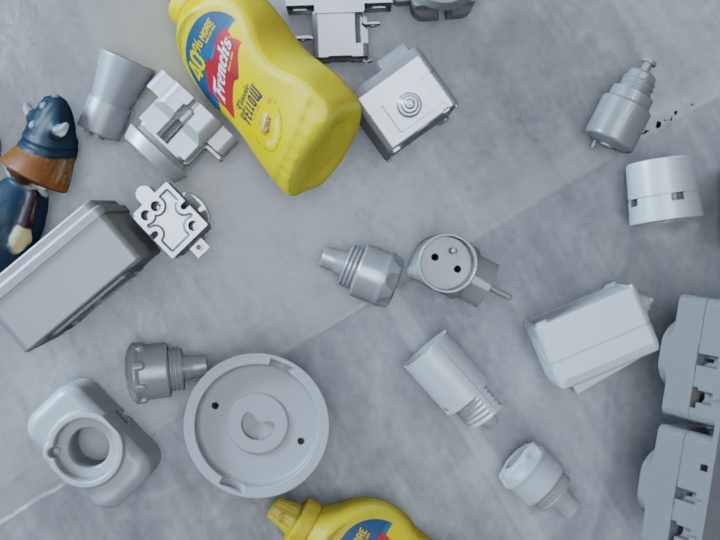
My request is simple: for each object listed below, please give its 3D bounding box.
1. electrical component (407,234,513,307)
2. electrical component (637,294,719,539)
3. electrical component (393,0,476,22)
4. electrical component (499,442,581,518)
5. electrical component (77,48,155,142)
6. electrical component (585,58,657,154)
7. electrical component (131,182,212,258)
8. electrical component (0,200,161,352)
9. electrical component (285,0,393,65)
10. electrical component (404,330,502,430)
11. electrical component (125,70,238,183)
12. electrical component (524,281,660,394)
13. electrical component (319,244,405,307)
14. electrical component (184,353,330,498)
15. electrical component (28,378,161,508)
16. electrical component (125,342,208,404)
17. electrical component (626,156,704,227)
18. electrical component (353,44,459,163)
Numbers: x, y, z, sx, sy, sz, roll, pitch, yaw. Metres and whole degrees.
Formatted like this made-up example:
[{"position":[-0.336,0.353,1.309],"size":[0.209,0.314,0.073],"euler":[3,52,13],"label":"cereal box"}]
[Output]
[{"position":[0.079,0.003,0.814],"size":[0.079,0.077,0.043],"euler":[28,90,-1],"label":"electrical component"},{"position":[0.273,0.117,0.801],"size":[0.105,0.060,0.186],"euler":[8,91,-37],"label":"electrical component"},{"position":[0.063,-0.223,0.819],"size":[0.078,0.057,0.058],"euler":[-5,91,0],"label":"electrical component"},{"position":[0.143,0.166,0.835],"size":[0.062,0.043,0.043],"euler":[42,91,-2],"label":"electrical component"},{"position":[-0.190,-0.132,0.828],"size":[0.044,0.044,0.065],"euler":[24,96,-1],"label":"electrical component"},{"position":[0.206,-0.127,0.831],"size":[0.040,0.040,0.078],"euler":[27,90,-1],"label":"electrical component"},{"position":[-0.141,-0.037,0.822],"size":[0.048,0.055,0.066],"euler":[-44,91,1],"label":"electrical component"},{"position":[-0.211,0.002,0.796],"size":[0.109,0.108,0.056],"euler":[-40,94,0],"label":"electrical component"},{"position":[-0.015,-0.190,0.827],"size":[0.081,0.042,0.063],"euler":[-2,95,0],"label":"electrical component"},{"position":[0.077,0.091,0.833],"size":[0.043,0.043,0.081],"euler":[-42,91,0],"label":"electrical component"},{"position":[-0.141,-0.104,0.820],"size":[0.078,0.058,0.057],"euler":[43,88,-1],"label":"electrical component"},{"position":[0.184,0.050,0.823],"size":[0.096,0.061,0.061],"euler":[-23,91,0],"label":"electrical component"},{"position":[0.000,0.000,0.830],"size":[0.062,0.043,0.043],"euler":[21,91,1],"label":"electrical component"},{"position":[-0.077,0.114,0.823],"size":[0.108,0.060,0.108],"euler":[0,91,0],"label":"electrical component"},{"position":[-0.203,0.132,0.823],"size":[0.054,0.059,0.095],"euler":[-44,91,0],"label":"electrical component"},{"position":[-0.149,0.077,0.831],"size":[0.062,0.048,0.048],"euler":[-6,91,-8],"label":"electrical component"},{"position":[0.233,-0.060,0.826],"size":[0.055,0.055,0.047],"euler":[-7,88,0],"label":"electrical component"},{"position":[0.029,-0.125,0.801],"size":[0.062,0.096,0.061],"euler":[-36,91,0],"label":"electrical component"}]
